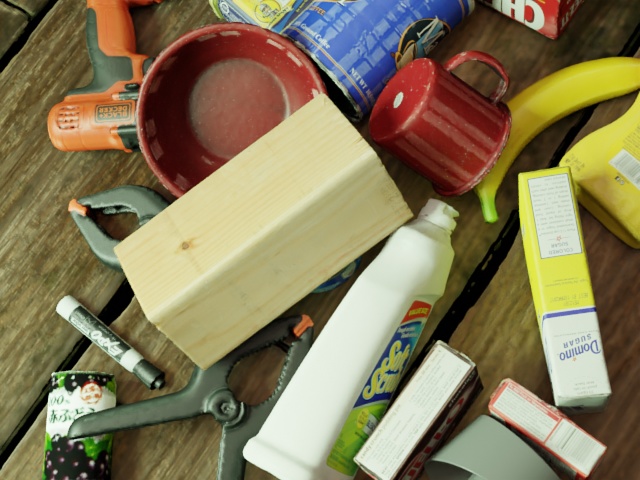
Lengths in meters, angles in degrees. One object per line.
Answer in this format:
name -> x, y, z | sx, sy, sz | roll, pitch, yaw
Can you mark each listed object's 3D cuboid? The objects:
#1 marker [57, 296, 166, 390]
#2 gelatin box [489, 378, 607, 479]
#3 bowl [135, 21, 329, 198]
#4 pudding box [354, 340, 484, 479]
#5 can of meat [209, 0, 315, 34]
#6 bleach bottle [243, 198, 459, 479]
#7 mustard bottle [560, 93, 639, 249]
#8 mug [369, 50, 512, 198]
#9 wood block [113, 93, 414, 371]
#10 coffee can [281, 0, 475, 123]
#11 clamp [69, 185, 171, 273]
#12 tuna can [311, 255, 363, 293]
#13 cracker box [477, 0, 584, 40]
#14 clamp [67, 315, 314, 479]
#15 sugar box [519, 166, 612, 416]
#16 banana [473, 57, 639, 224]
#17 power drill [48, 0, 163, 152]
marker -> -0.179, 0.090, 0.921 | 0.121, 0.020, 0.020 | 36, 83, 19
gelatin box -> 0.170, 0.145, 0.804 | 0.089, 0.073, 0.030 | 35, 81, 20
bowl -> -0.071, -0.105, 0.897 | 0.162, 0.055, 0.162 | 0, 108, -1
pudding box -> 0.078, 0.139, 0.816 | 0.039, 0.090, 0.113 | 32, 81, 20
can of meat -> -0.034, -0.220, 0.967 | 0.102, 0.057, 0.084 | -45, 72, -4
bleach bottle -> 0.038, 0.078, 0.836 | 0.068, 0.102, 0.250 | 23, 78, 28
mustard bottle -> 0.291, -0.089, 0.859 | 0.191, 0.058, 0.096 | -42, 70, -3
mug -> 0.102, -0.102, 0.862 | 0.117, 0.081, 0.093 | -48, 27, 22
wood block -> -0.044, -0.007, 0.835 | 0.206, 0.090, 0.091 | -36, 48, 1
coffee can -> 0.048, -0.185, 0.914 | 0.140, 0.102, 0.103 | -45, 70, -4
clamp -> -0.143, 0.008, 0.929 | 0.172, 0.039, 0.120 | 10, 71, 16
tuna can -> -0.006, 0.001, 0.905 | 0.086, 0.033, 0.086 | -3, 73, 10
cracker box -> 0.137, -0.265, 0.862 | 0.164, 0.213, 0.072 | 33, 84, 19
clamp -> -0.087, 0.135, 0.862 | 0.164, 0.036, 0.210 | 36, 76, 0
sugar box -> 0.186, 0.042, 0.822 | 0.048, 0.093, 0.176 | -7, 72, 10
banana -> 0.191, -0.100, 0.897 | 0.198, 0.037, 0.069 | -42, 84, -2
power drill -> -0.155, -0.172, 0.976 | 0.184, 0.057, 0.187 | -3, 72, 6
